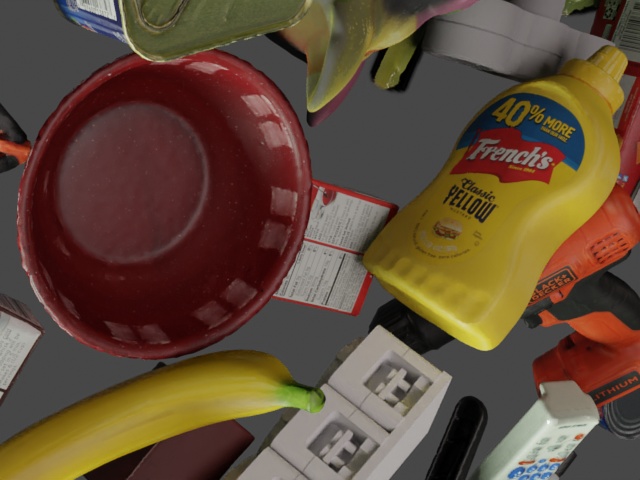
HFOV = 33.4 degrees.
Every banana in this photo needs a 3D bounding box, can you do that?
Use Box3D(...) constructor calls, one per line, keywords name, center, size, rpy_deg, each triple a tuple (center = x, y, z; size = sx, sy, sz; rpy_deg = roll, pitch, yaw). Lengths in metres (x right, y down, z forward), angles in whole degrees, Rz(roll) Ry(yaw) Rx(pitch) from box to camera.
Box3D(name="banana", center=(-0.097, 0.093, 0.533), size=(0.197, 0.069, 0.037), rpy_deg=(-20, 99, -3))

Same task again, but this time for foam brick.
Box3D(name="foam brick", center=(-0.088, 0.118, 0.597), size=(0.078, 0.051, 0.053), rpy_deg=(-49, 125, -12))

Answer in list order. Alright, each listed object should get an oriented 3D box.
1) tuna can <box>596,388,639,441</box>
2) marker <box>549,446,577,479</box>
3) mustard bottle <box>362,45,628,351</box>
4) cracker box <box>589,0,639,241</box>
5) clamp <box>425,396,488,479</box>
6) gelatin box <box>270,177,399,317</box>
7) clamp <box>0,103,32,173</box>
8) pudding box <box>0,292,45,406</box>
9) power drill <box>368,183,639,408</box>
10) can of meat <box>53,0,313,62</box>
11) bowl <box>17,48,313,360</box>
Box3D(name="tuna can", center=(0.240, 0.110, 0.832), size=(0.085, 0.034, 0.086), rpy_deg=(-12, 112, -32))
Box3D(name="marker", center=(0.159, 0.204, 0.817), size=(0.020, 0.020, 0.121), rpy_deg=(43, 80, -37))
Box3D(name="mustard bottle", center=(0.116, -0.035, 0.617), size=(0.191, 0.096, 0.058), rpy_deg=(-51, 136, -7))
Box3D(name="cracker box", center=(0.264, -0.073, 0.764), size=(0.213, 0.072, 0.164), rpy_deg=(12, 99, -38))
Box3D(name="clamp", center=(0.060, 0.197, 0.734), size=(0.120, 0.039, 0.171), rpy_deg=(-7, 110, -30))
Box3D(name="gelatin box", center=(-0.004, 0.001, 0.629), size=(0.089, 0.030, 0.073), rpy_deg=(15, 98, -38))
Box3D(name="clamp", center=(-0.228, -0.053, 0.450), size=(0.209, 0.036, 0.164), rpy_deg=(21, 93, -38))
Box3D(name="pudding box", center=(-0.201, 0.053, 0.505), size=(0.113, 0.039, 0.090), rpy_deg=(32, 88, -35))
Box3D(name="power drill", center=(0.145, 0.056, 0.706), size=(0.185, 0.057, 0.187), rpy_deg=(-29, 139, 17))
Box3D(name="can of meat", center=(-0.068, -0.127, 0.503), size=(0.101, 0.084, 0.057), rpy_deg=(-23, 121, -30))
Box3D(name="bowl", center=(-0.085, -0.023, 0.548), size=(0.161, 0.055, 0.162), rpy_deg=(-12, 112, -31))
